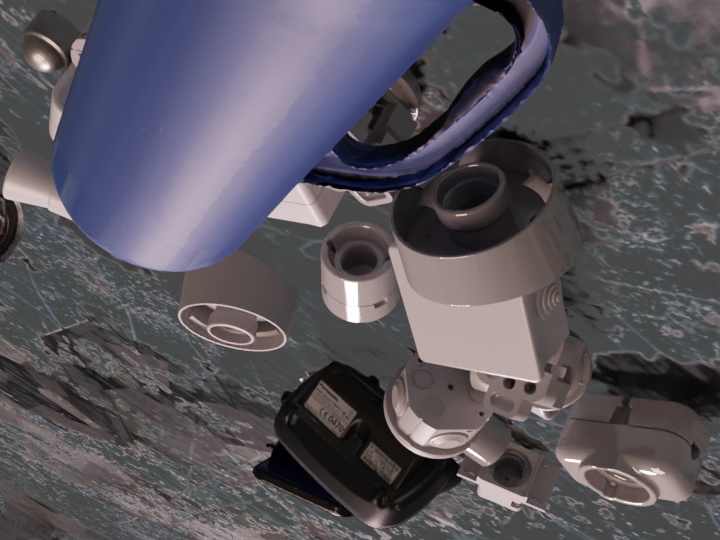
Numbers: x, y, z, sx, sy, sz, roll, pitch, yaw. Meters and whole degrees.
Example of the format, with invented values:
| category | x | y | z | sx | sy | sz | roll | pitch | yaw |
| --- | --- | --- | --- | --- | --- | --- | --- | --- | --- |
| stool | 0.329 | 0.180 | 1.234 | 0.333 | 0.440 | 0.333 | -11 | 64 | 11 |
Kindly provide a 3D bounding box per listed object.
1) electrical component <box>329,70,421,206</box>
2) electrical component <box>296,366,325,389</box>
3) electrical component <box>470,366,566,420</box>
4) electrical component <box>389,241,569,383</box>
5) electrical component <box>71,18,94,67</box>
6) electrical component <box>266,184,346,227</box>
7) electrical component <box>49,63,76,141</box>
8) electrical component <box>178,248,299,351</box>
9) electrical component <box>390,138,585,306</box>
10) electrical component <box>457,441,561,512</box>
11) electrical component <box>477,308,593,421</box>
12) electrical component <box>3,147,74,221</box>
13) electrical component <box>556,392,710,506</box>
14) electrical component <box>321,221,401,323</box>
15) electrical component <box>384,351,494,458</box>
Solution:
| category | x | y | z | sx | sy | sz | roll | pitch | yaw |
| --- | --- | --- | --- | --- | --- | --- | --- | --- | --- |
| electrical component | -0.002 | -0.081 | 0.574 | 0.078 | 0.057 | 0.058 | 43 | 150 | -28 |
| electrical component | -0.031 | 0.115 | 0.979 | 0.040 | 0.040 | 0.046 | -4 | 135 | 46 |
| electrical component | 0.113 | 0.077 | 0.773 | 0.065 | 0.044 | 0.044 | 16 | 152 | 33 |
| electrical component | 0.075 | 0.014 | 0.656 | 0.100 | 0.048 | 0.099 | 7 | 127 | 37 |
| electrical component | -0.120 | -0.124 | 0.614 | 0.080 | 0.051 | 0.080 | 22 | 153 | 12 |
| electrical component | -0.054 | -0.068 | 0.640 | 0.096 | 0.061 | 0.061 | 11 | 149 | 30 |
| electrical component | -0.151 | -0.091 | 0.701 | 0.095 | 0.053 | 0.059 | 30 | 154 | -6 |
| electrical component | -0.099 | 0.024 | 0.877 | 0.099 | 0.064 | 0.099 | 10 | 154 | 5 |
| electrical component | 0.067 | -0.022 | 0.576 | 0.099 | 0.099 | 0.064 | 8 | 142 | 34 |
| electrical component | 0.129 | 0.180 | 0.943 | 0.081 | 0.042 | 0.063 | 22 | 155 | 12 |
| electrical component | 0.118 | 0.061 | 0.706 | 0.058 | 0.078 | 0.057 | 20 | 179 | 38 |
| electrical component | -0.243 | -0.064 | 0.851 | 0.065 | 0.044 | 0.044 | 23 | 154 | -2 |
| electrical component | 0.193 | 0.129 | 0.770 | 0.095 | 0.059 | 0.053 | 2 | 144 | 42 |
| electrical component | 0.000 | 0.000 | 0.724 | 0.055 | 0.055 | 0.047 | 20 | 149 | 16 |
| electrical component | 0.062 | 0.098 | 0.816 | 0.080 | 0.080 | 0.051 | 27 | 149 | 1 |
